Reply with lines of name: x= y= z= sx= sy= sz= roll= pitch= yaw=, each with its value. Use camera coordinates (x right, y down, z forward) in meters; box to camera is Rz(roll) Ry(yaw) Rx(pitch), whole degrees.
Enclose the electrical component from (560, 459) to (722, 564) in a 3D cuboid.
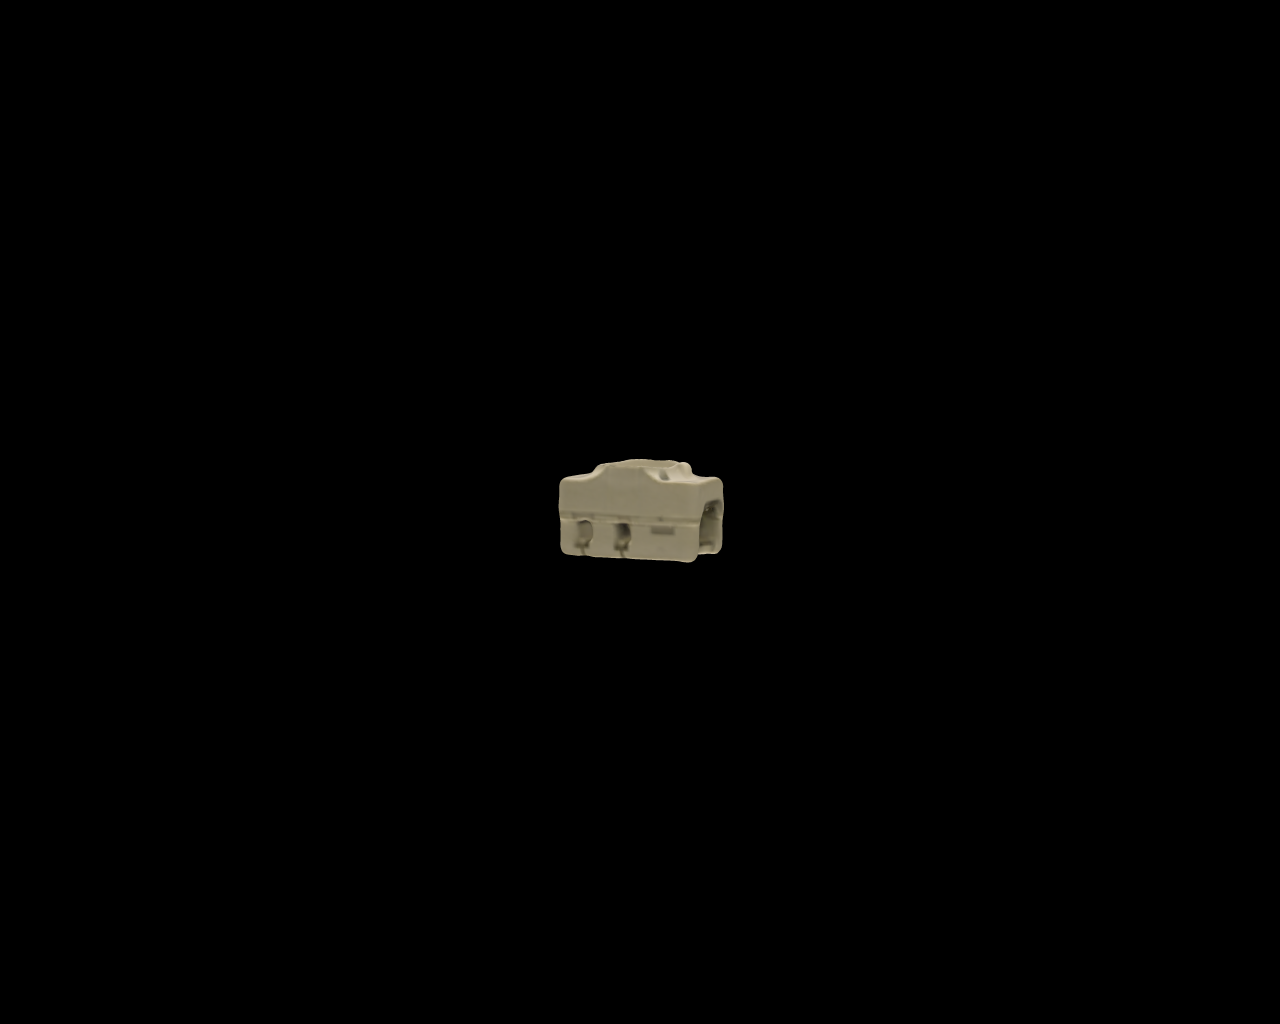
electrical component: x=0.001 y=-0.003 z=0.650 sx=0.089 sy=0.055 sz=0.050 roll=3 pitch=8 yaw=26
